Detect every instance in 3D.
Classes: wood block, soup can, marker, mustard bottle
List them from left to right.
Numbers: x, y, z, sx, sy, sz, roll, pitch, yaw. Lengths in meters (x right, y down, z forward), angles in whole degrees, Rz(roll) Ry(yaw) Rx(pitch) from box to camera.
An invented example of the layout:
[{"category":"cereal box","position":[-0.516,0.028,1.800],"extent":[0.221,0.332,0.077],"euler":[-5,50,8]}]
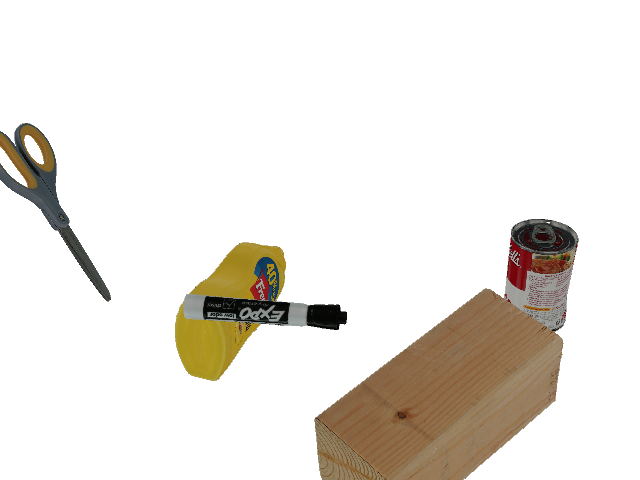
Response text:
[{"category":"mustard bottle","position":[-0.084,0.057,1.114],"extent":[0.058,0.096,0.191],"euler":[10,31,19]},{"category":"marker","position":[-0.041,0.053,0.788],"extent":[0.121,0.020,0.020],"euler":[4,0,9]},{"category":"wood block","position":[0.102,0.143,0.909],"extent":[0.205,0.090,0.091],"euler":[-33,50,-26]},{"category":"soup can","position":[0.228,0.038,1.112],"extent":[0.068,0.102,0.068],"euler":[0,31,0]}]

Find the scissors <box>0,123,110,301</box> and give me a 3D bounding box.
[{"category":"scissors","position":[-0.263,-0.038,1.078],"extent":[0.016,0.201,0.096],"euler":[-25,27,26]}]
